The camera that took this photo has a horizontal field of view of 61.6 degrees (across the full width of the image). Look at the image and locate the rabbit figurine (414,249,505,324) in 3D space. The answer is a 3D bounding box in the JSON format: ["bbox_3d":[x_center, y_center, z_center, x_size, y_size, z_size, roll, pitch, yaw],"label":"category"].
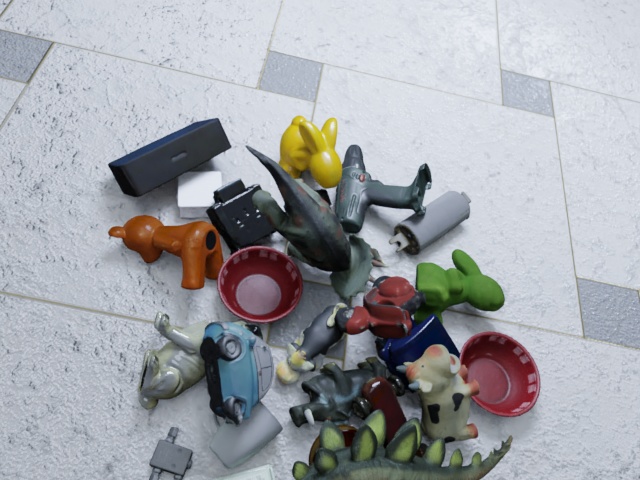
[{"bbox_3d":[0.276,0.102,1.070,0.170,0.121,0.159,5,35,8],"label":"rabbit figurine"}]

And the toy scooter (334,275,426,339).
[{"bbox_3d":[0.127,0.122,0.948,0.135,0.075,0.184,7,26,44],"label":"toy scooter"}]

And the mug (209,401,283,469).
[{"bbox_3d":[-0.134,0.309,0.882,0.110,0.080,0.107,38,65,19],"label":"mug"}]

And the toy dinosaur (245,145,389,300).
[{"bbox_3d":[-0.001,-0.009,0.977,0.192,0.404,0.131,34,84,32],"label":"toy dinosaur"}]

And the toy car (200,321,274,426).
[{"bbox_3d":[-0.123,0.203,0.849,0.103,0.109,0.161,-7,79,-31],"label":"toy car"}]

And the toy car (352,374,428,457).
[{"bbox_3d":[0.125,0.324,0.910,0.089,0.053,0.202,-29,99,-25],"label":"toy car"}]

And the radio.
[{"bbox_3d":[-0.310,-0.172,1.105,0.229,0.131,0.073,-33,114,-28],"label":"radio"}]

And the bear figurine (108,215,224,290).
[{"bbox_3d":[-0.291,0.018,1.019,0.196,0.120,0.131,0,100,17],"label":"bear figurine"}]

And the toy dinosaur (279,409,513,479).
[{"bbox_3d":[0.101,0.370,0.821,0.471,0.105,0.198,7,88,-23],"label":"toy dinosaur"}]

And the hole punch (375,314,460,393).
[{"bbox_3d":[0.180,0.203,0.975,0.116,0.092,0.142,-49,117,-33],"label":"hole punch"}]

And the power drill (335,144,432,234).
[{"bbox_3d":[0.131,-0.122,1.158,0.208,0.085,0.232,4,60,21],"label":"power drill"}]

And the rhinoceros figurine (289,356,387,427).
[{"bbox_3d":[0.035,0.272,0.946,0.190,0.073,0.112,-12,73,-20],"label":"rhinoceros figurine"}]

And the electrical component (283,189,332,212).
[{"bbox_3d":[-0.035,-0.059,1.127,0.075,0.047,0.119,10,51,28],"label":"electrical component"}]

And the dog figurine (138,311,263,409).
[{"bbox_3d":[-0.201,0.213,0.925,0.190,0.121,0.172,18,90,-20],"label":"dog figurine"}]

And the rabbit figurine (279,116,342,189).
[{"bbox_3d":[-0.003,-0.184,1.146,0.122,0.162,0.173,-11,44,-26],"label":"rabbit figurine"}]

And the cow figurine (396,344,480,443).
[{"bbox_3d":[0.203,0.263,0.921,0.127,0.194,0.086,-13,26,-11],"label":"cow figurine"}]

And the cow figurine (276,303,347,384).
[{"bbox_3d":[-0.009,0.187,0.968,0.068,0.098,0.167,39,58,9],"label":"cow figurine"}]

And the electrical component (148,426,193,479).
[{"bbox_3d":[-0.237,0.352,0.866,0.063,0.021,0.094,18,56,-1],"label":"electrical component"}]

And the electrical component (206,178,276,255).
[{"bbox_3d":[-0.158,-0.051,1.075,0.115,0.058,0.134,-35,103,-28],"label":"electrical component"}]

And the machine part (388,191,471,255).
[{"bbox_3d":[0.245,-0.039,1.169,0.243,0.079,0.079,-31,69,-27],"label":"machine part"}]
